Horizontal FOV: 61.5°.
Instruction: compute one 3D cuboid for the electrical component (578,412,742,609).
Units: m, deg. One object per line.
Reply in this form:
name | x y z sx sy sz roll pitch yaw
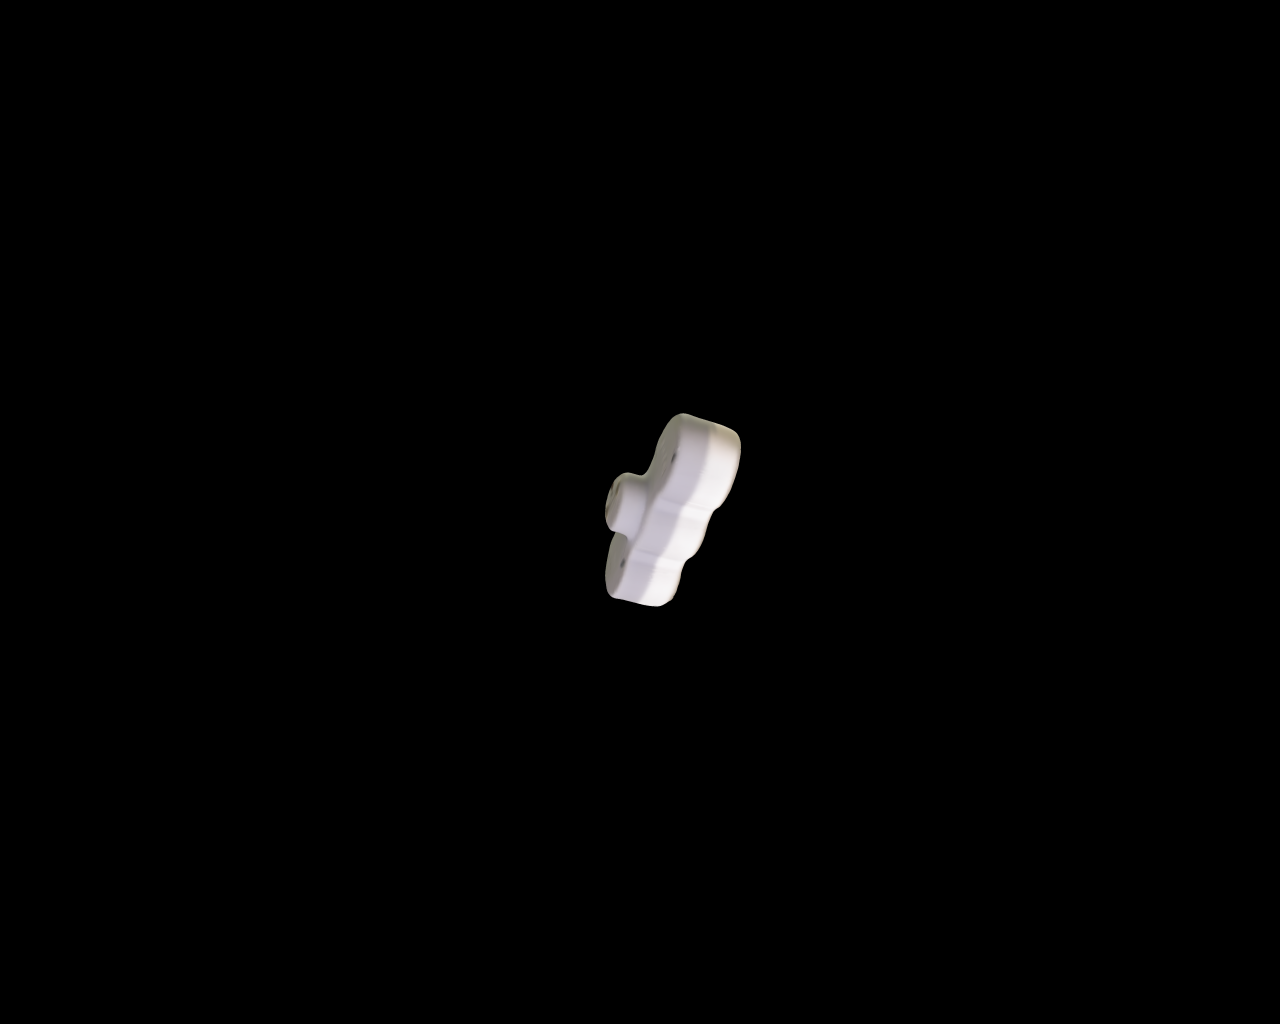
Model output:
electrical component | 0.001 -0.003 0.650 0.074 0.138 0.052 16 40 -13
